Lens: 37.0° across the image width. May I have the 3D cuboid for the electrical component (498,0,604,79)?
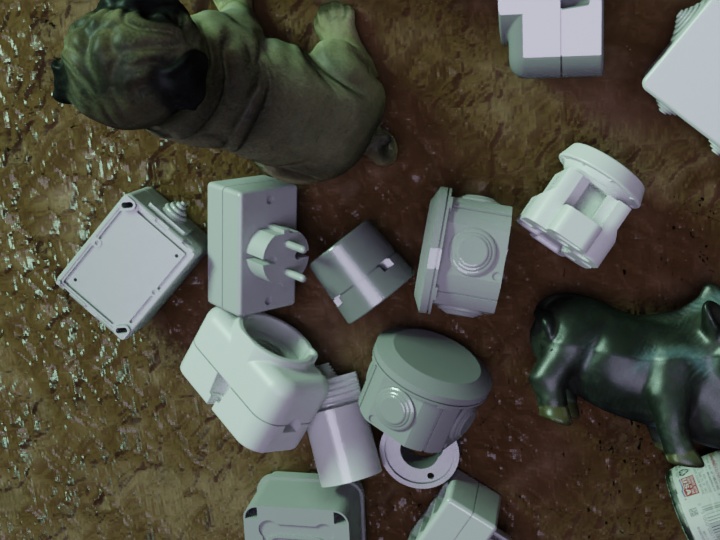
[{"bbox_3d":[0.113,-0.162,0.631,0.059,0.053,0.095,0,106,12],"label":"electrical component"}]

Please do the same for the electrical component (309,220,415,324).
[{"bbox_3d":[0.000,0.000,0.703,0.055,0.055,0.047,-37,92,19],"label":"electrical component"}]

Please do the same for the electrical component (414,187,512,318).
[{"bbox_3d":[0.064,-0.009,0.673,0.051,0.080,0.080,10,108,4],"label":"electrical component"}]

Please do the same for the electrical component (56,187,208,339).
[{"bbox_3d":[-0.146,-0.011,0.730,0.062,0.061,0.096,41,102,-2],"label":"electrical component"}]

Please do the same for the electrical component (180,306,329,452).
[{"bbox_3d":[-0.069,0.068,0.720,0.095,0.054,0.059,44,114,33],"label":"electrical component"}]

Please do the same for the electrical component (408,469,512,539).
[{"bbox_3d":[0.079,0.191,0.745,0.077,0.047,0.065,32,110,1],"label":"electrical component"}]

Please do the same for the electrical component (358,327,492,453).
[{"bbox_3d":[0.042,0.076,0.703,0.080,0.080,0.051,23,115,5],"label":"electrical component"}]

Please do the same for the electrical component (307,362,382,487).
[{"bbox_3d":[-0.016,0.104,0.740,0.043,0.043,0.081,-16,85,16],"label":"electrical component"}]

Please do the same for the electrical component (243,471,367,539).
[{"bbox_3d":[-0.036,0.205,0.769,0.078,0.057,0.113,1,106,12],"label":"electrical component"}]

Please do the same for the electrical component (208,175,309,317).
[{"bbox_3d":[-0.059,-0.012,0.696,0.076,0.047,0.083,20,115,45],"label":"electrical component"}]

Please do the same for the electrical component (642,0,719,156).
[{"bbox_3d":[0.225,-0.118,0.623,0.100,0.048,0.099,37,110,-1],"label":"electrical component"}]

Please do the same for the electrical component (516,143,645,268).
[{"bbox_3d":[0.135,-0.039,0.654,0.058,0.078,0.057,35,89,0],"label":"electrical component"}]
